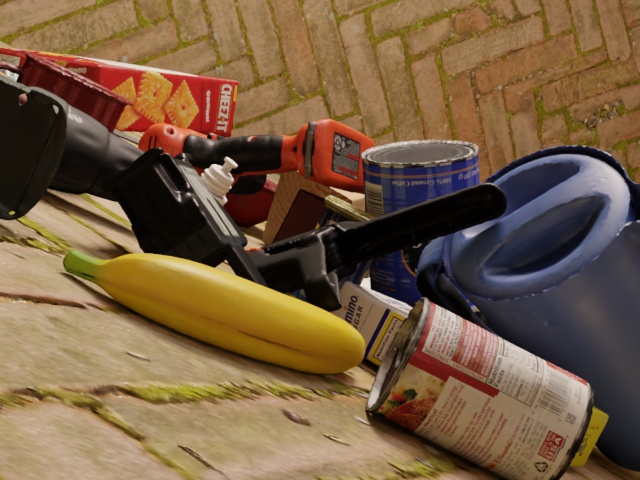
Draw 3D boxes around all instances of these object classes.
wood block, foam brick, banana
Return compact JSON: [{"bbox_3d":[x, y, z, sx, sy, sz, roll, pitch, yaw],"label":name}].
[{"bbox_3d":[0.041,-0.036,1.160,0.090,0.091,0.205,28,24,26],"label":"wood block"},{"bbox_3d":[-0.006,0.001,0.941,0.051,0.078,0.053,29,5,19],"label":"foam brick"},{"bbox_3d":[-0.036,0.040,0.573,0.197,0.037,0.070,24,5,-34],"label":"banana"}]

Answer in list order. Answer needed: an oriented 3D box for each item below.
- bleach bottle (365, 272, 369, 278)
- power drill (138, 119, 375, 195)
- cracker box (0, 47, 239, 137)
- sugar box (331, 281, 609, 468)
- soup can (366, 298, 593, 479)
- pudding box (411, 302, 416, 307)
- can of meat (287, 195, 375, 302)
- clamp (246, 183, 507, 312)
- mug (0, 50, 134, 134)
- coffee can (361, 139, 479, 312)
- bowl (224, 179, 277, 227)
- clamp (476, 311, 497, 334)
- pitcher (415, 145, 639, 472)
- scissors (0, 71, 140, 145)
[{"bbox_3d":[0.083,0.029,1.248,0.251,0.068,0.102,24,5,5],"label":"bleach bottle"},{"bbox_3d":[-0.047,-0.071,0.990,0.188,0.057,0.184,0,-5,28],"label":"power drill"},{"bbox_3d":[-0.216,-0.151,1.122,0.164,0.072,0.213,13,9,32],"label":"cracker box"},{"bbox_3d":[0.094,0.089,0.712,0.176,0.048,0.093,26,1,36],"label":"sugar box"},{"bbox_3d":[0.085,0.083,0.570,0.102,0.068,0.068,27,4,-1],"label":"soup can"},{"bbox_3d":[0.130,0.097,0.871,0.113,0.039,0.090,28,1,-19],"label":"pudding box"},{"bbox_3d":[0.013,0.014,0.853,0.057,0.084,0.102,27,4,0],"label":"can of meat"},{"bbox_3d":[0.002,0.013,0.720,0.164,0.036,0.210,-28,11,-41],"label":"clamp"},{"bbox_3d":[-0.213,-0.094,0.821,0.117,0.081,0.093,24,5,-34],"label":"mug"},{"bbox_3d":[0.091,-0.010,0.938,0.103,0.140,0.103,-4,16,1],"label":"coffee can"},{"bbox_3d":[-0.108,-0.058,1.184,0.162,0.055,0.162,26,4,-2],"label":"bowl"},{"bbox_3d":[0.162,0.081,0.978,0.172,0.039,0.120,9,1,36],"label":"clamp"},{"bbox_3d":[0.190,0.061,0.761,0.242,0.145,0.149,50,-5,-33],"label":"pitcher"},{"bbox_3d":[-0.250,-0.126,0.950,0.096,0.016,0.201,30,5,34],"label":"scissors"}]
